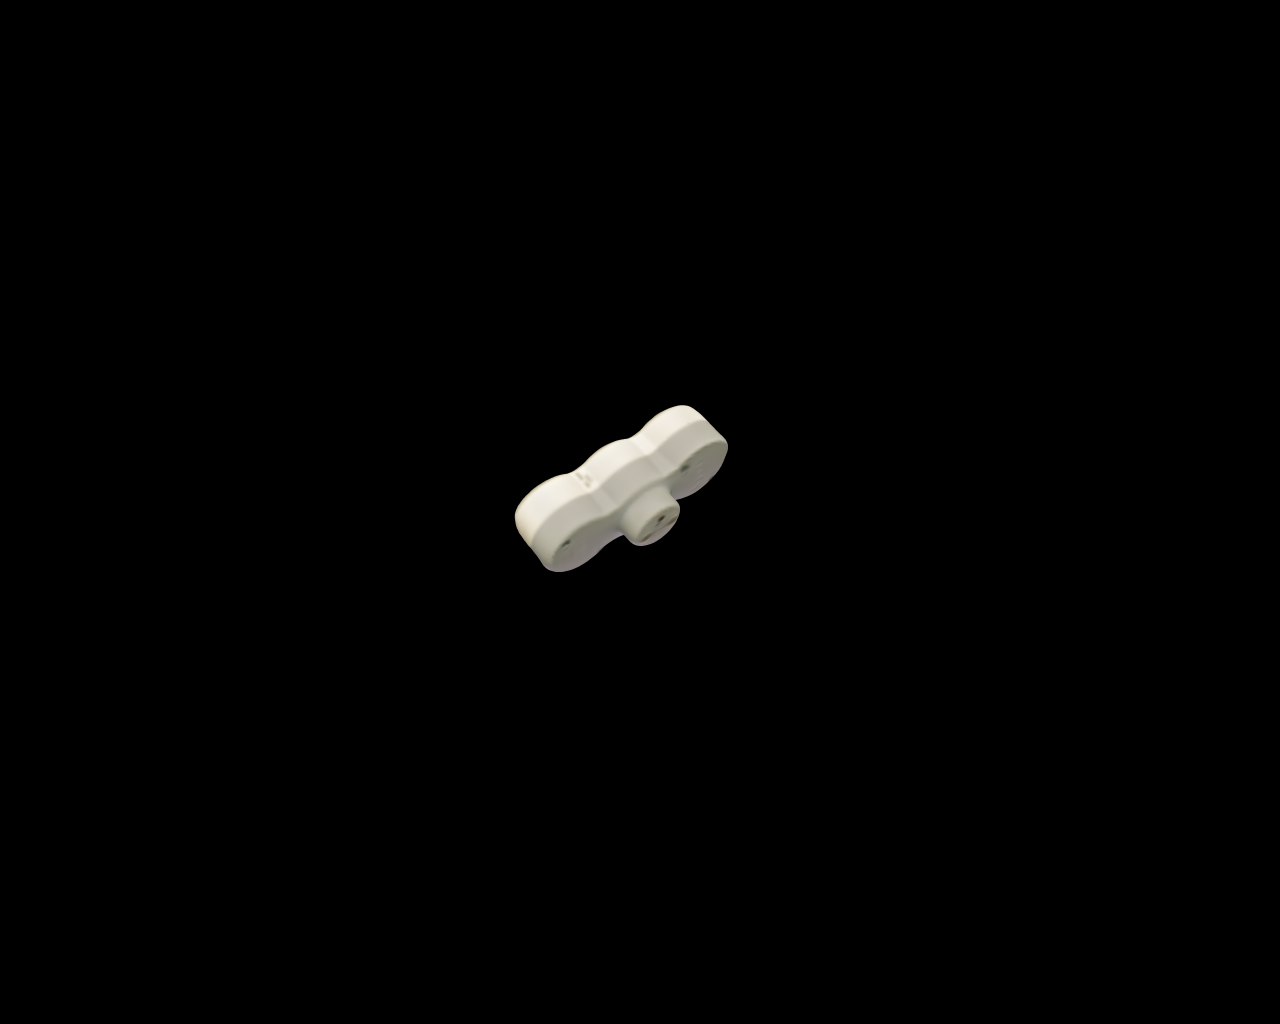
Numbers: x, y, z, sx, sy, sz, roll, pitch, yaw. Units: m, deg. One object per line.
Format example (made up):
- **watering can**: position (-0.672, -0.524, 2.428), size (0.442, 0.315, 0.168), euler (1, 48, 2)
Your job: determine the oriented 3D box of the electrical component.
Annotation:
- **electrical component**: position (0.001, -0.003, 0.650), size (0.138, 0.074, 0.052), euler (-32, -26, -18)
